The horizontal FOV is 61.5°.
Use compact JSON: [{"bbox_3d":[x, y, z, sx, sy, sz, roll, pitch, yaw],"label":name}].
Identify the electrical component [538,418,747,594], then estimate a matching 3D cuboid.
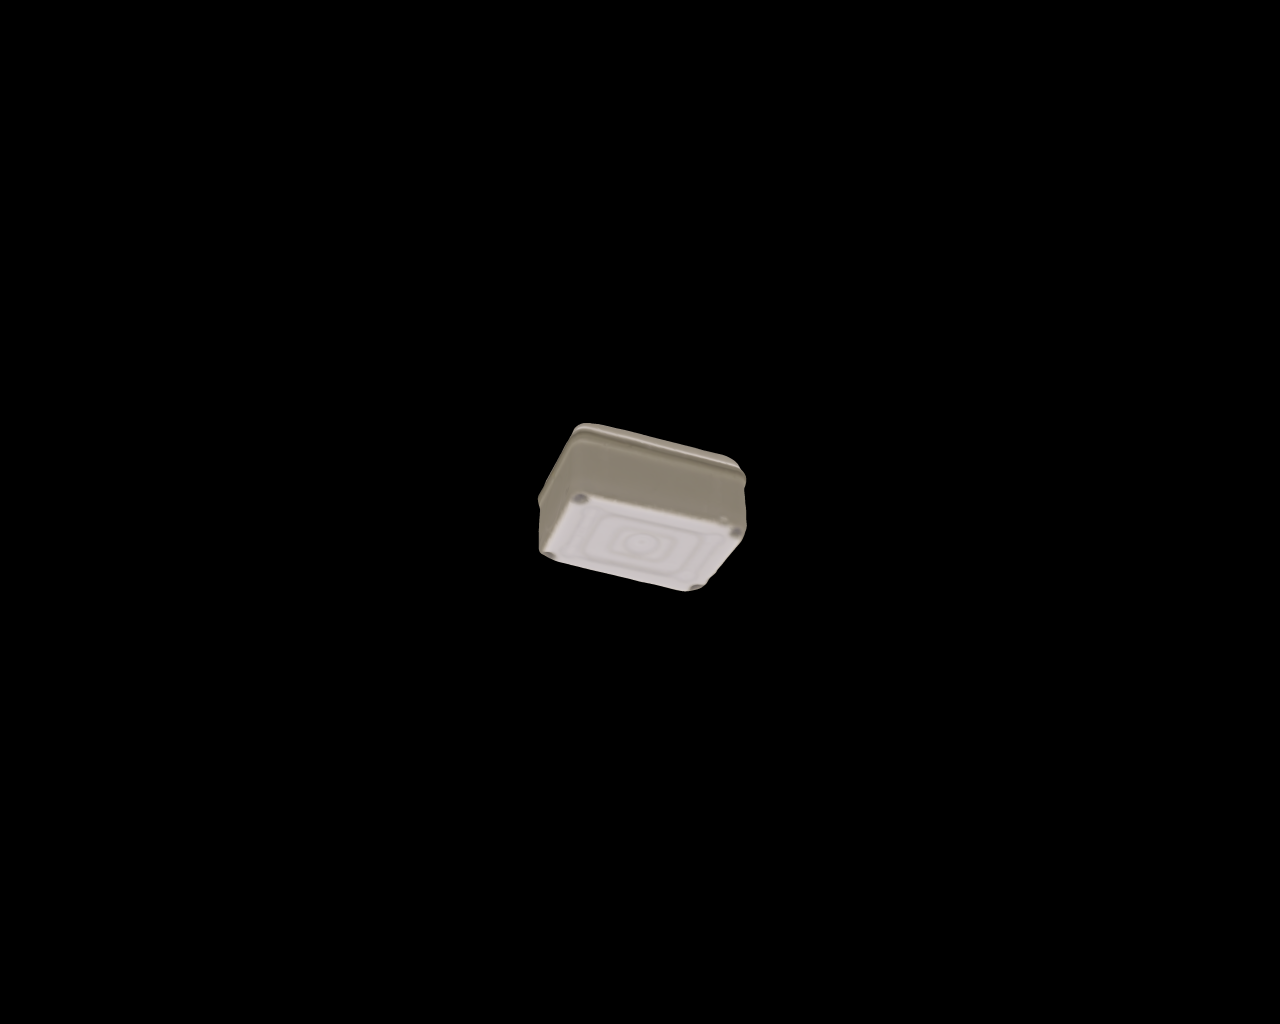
[{"bbox_3d":[0.001,-0.003,0.650,0.113,0.057,0.078,14,-40,-17],"label":"electrical component"}]
